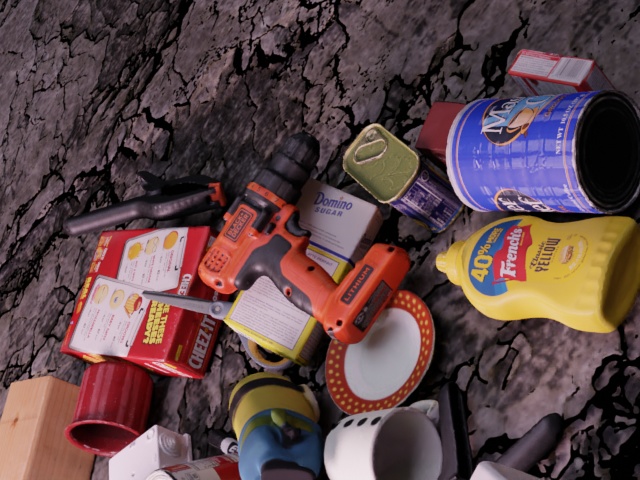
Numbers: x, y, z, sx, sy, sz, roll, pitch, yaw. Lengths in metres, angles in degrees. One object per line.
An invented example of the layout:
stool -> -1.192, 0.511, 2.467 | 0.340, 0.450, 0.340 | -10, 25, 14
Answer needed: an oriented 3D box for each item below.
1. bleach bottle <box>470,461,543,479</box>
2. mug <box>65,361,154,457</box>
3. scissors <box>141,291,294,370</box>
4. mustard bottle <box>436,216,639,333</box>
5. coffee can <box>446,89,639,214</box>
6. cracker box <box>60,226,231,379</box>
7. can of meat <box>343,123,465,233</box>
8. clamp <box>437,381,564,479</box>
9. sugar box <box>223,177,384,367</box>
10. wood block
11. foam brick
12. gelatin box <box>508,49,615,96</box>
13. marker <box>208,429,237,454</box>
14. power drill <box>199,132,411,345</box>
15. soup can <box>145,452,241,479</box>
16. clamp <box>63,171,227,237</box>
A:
bleach bottle -> 0.105, 0.294, 0.798 | 0.251, 0.102, 0.068 | -63, 32, 4
mug -> -0.237, 0.196, 1.218 | 0.117, 0.093, 0.081 | 112, 167, -54
scissors -> -0.101, 0.093, 1.132 | 0.202, 0.016, 0.096 | -5, 72, 17
mustard bottle -> 0.177, 0.024, 0.913 | 0.192, 0.058, 0.096 | 3, 60, 47
coffee can -> 0.194, -0.074, 0.920 | 0.141, 0.102, 0.103 | 4, 68, 50
cracker box -> -0.200, 0.073, 1.263 | 0.214, 0.072, 0.164 | -1, 66, 44
can of meat -> 0.083, -0.058, 1.044 | 0.057, 0.083, 0.102 | -52, 40, 7
clamp -> 0.118, 0.199, 0.877 | 0.120, 0.039, 0.171 | 23, 84, 53
sugar box -> -0.015, 0.031, 1.091 | 0.093, 0.048, 0.176 | 25, 78, 23
wood block -> -0.331, 0.274, 1.252 | 0.091, 0.090, 0.206 | -15, 56, 41
foam brick -> 0.138, -0.090, 1.013 | 0.053, 0.078, 0.051 | 15, 75, 49
gelatin box -> 0.223, -0.135, 0.958 | 0.089, 0.073, 0.030 | 23, 77, 51
marker -> -0.077, 0.218, 1.081 | 0.121, 0.020, 0.020 | 18, 79, 50
power drill -> -0.007, 0.001, 1.040 | 0.188, 0.057, 0.184 | 31, 86, 30
soup can -> -0.111, 0.244, 1.021 | 0.069, 0.102, 0.068 | 1, 92, 44
clamp -> -0.208, -0.046, 1.329 | 0.210, 0.036, 0.164 | 2, 29, 40
